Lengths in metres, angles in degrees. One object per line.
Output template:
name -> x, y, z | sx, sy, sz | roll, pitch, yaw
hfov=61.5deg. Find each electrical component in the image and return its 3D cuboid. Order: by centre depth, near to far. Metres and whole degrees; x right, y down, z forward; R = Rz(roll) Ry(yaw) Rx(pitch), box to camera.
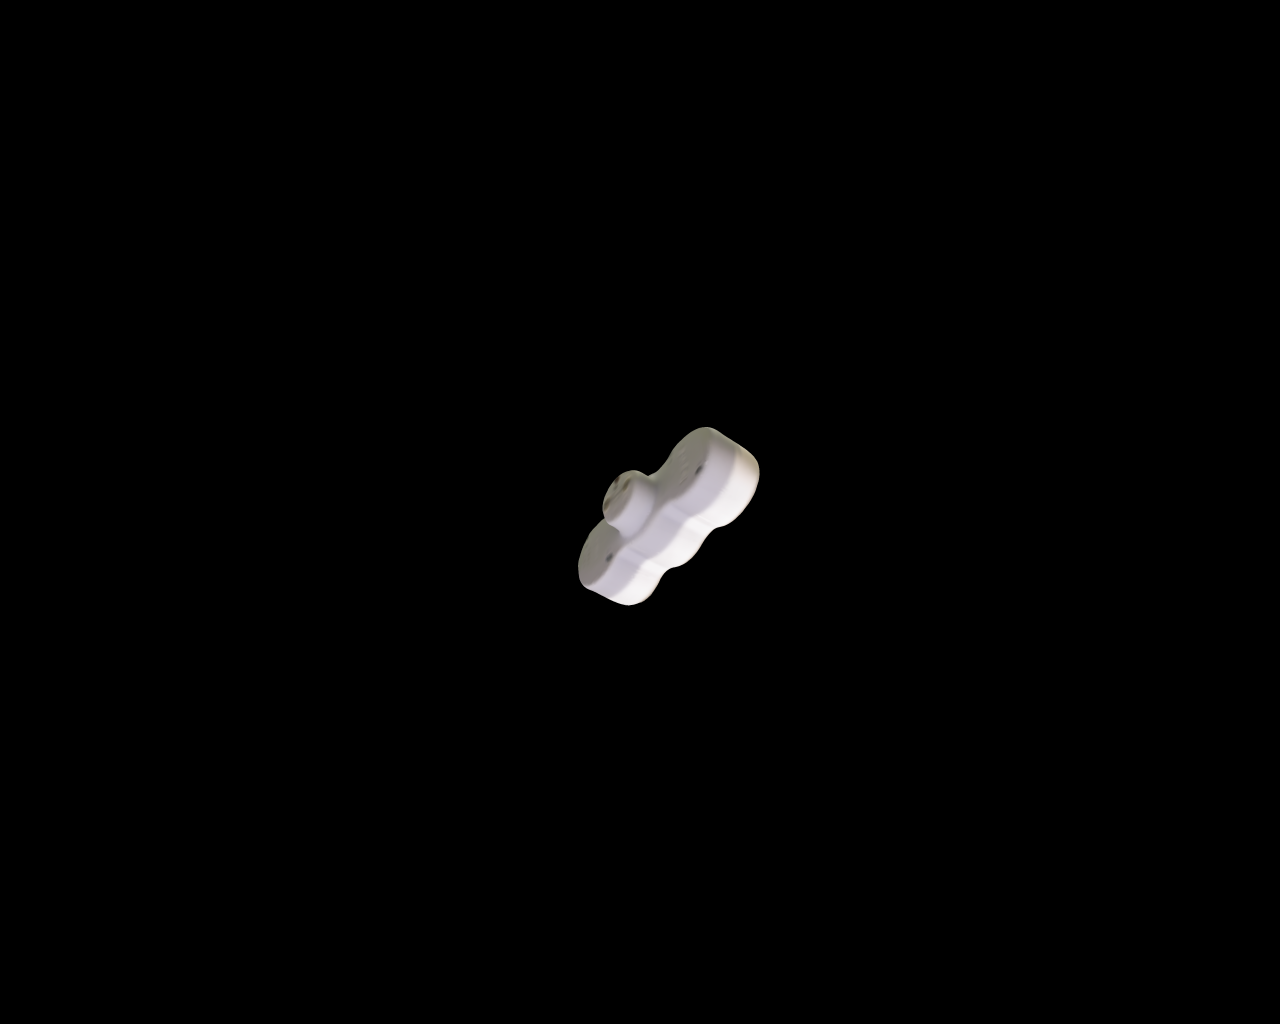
electrical component -> 0.001, -0.003, 0.650 | 0.073, 0.052, 0.138 | 30, -54, -24
